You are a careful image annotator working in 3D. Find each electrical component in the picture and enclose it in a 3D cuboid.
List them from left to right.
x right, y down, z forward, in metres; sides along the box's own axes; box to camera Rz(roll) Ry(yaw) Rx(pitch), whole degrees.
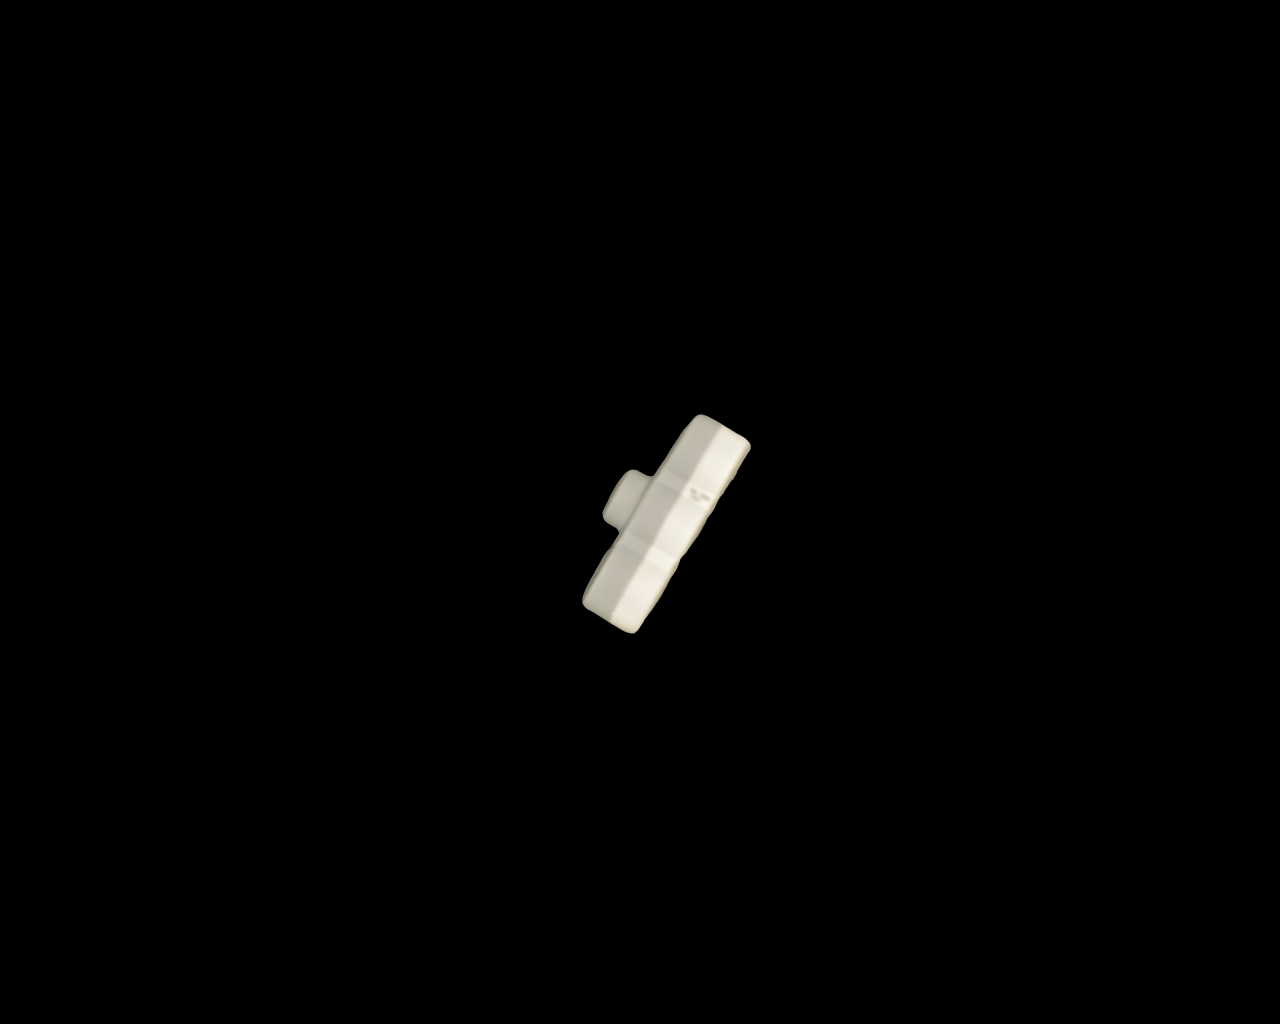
[{"bbox_3d":[0.001,-0.003,0.650,0.074,0.138,0.052,32,-4,2],"label":"electrical component"}]
